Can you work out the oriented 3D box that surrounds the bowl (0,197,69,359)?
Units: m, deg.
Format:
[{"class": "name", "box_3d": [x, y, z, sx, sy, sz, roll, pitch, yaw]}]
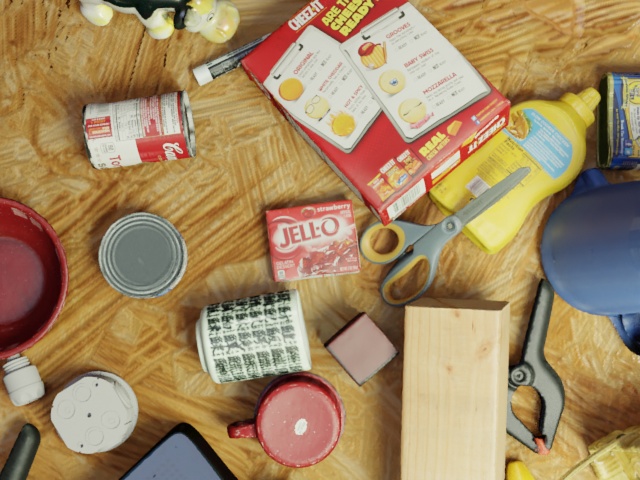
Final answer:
[{"class": "bowl", "box_3d": [-0.324, 0.039, 1.060, 0.162, 0.055, 0.162, 0, 86, 0]}]

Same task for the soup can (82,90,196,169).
[{"class": "soup can", "box_3d": [-0.179, -0.110, 1.065, 0.102, 0.068, 0.068, -7, 85, 0]}]

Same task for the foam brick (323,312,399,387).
[{"class": "foam brick", "box_3d": [0.039, 0.106, 1.041, 0.051, 0.078, 0.053, -41, 88, -4]}]

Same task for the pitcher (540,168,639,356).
[{"class": "pitcher", "box_3d": [0.302, 0.015, 0.963, 0.149, 0.243, 0.145, 32, 84, -4]}]

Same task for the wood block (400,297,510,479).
[{"class": "wood block", "box_3d": [0.128, 0.162, 1.008, 0.090, 0.090, 0.206, 2, 93, 17]}]

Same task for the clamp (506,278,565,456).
[{"class": "clamp", "box_3d": [0.184, 0.130, 1.058, 0.120, 0.039, 0.171, -10, 83, 11]}]

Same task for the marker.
[{"class": "marker", "box_3d": [-0.073, -0.192, 1.094, 0.121, 0.020, 0.020, -26, 86, -2]}]

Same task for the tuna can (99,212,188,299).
[{"class": "tuna can", "box_3d": [-0.176, 0.016, 1.071, 0.086, 0.034, 0.086, 0, 86, 0]}]

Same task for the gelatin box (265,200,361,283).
[{"class": "gelatin box", "box_3d": [-0.007, 0.001, 1.073, 0.089, 0.030, 0.073, -7, 85, 0]}]

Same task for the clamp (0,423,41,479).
[{"class": "clamp", "box_3d": [-0.318, 0.282, 1.010, 0.164, 0.036, 0.210, -30, 55, -2]}]

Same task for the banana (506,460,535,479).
[{"class": "banana", "box_3d": [0.245, 0.303, 1.046, 0.198, 0.037, 0.069, 40, 69, 2]}]

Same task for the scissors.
[{"class": "scissors", "box_3d": [0.110, -0.022, 1.036, 0.096, 0.016, 0.202, 44, 117, 18]}]

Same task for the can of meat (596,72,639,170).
[{"class": "can of meat", "box_3d": [0.324, -0.118, 1.066, 0.084, 0.057, 0.102, 1, 86, 2]}]

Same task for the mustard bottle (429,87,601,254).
[{"class": "mustard bottle", "box_3d": [0.205, -0.082, 1.062, 0.191, 0.058, 0.096, -43, 74, -3]}]

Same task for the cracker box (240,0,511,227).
[{"class": "cracker box", "box_3d": [0.054, -0.144, 1.045, 0.164, 0.072, 0.214, -41, 73, -3]}]

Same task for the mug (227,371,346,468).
[{"class": "mug", "box_3d": [-0.032, 0.177, 1.033, 0.117, 0.081, 0.093, -6, 85, 0]}]
